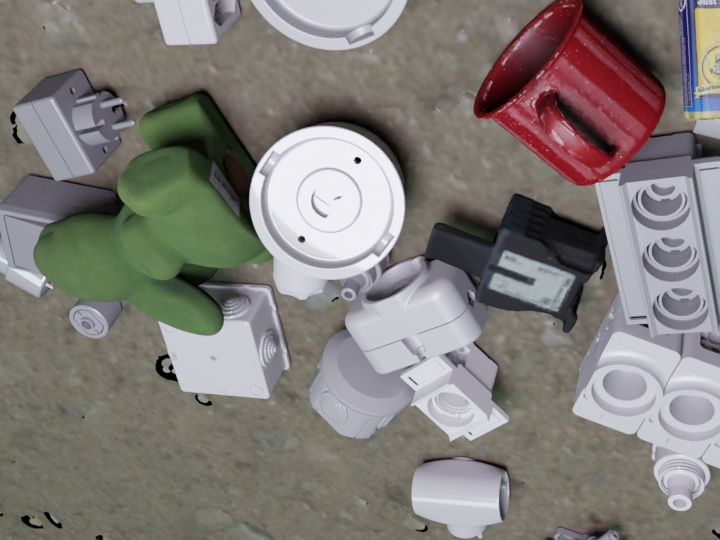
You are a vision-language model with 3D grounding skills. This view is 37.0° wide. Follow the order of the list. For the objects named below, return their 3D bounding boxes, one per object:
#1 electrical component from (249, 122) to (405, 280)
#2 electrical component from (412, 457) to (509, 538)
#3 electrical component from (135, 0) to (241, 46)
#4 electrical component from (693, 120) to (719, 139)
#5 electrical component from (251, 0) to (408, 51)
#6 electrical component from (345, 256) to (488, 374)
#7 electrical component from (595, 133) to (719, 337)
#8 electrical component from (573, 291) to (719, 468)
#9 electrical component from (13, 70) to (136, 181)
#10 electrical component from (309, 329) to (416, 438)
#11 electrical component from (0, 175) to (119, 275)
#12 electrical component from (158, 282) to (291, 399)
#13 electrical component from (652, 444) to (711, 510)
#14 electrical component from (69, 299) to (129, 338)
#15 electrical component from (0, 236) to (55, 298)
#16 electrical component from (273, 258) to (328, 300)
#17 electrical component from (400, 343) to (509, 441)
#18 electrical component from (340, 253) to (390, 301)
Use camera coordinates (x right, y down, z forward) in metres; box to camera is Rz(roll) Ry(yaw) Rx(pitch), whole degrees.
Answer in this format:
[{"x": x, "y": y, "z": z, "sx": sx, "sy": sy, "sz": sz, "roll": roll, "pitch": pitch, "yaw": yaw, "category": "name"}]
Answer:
[{"x": -0.019, "y": -0.053, "z": 0.761, "sx": 0.108, "sy": 0.060, "sz": 0.108, "roll": 2, "pitch": 107, "yaw": 8, "category": "electrical component"}, {"x": 0.091, "y": 0.207, "z": 0.943, "sx": 0.077, "sy": 0.044, "sz": 0.079, "roll": 0, "pitch": 127, "yaw": 20, "category": "electrical component"}, {"x": -0.129, "y": -0.195, "z": 0.705, "sx": 0.076, "sy": 0.047, "sz": 0.083, "roll": 2, "pitch": 127, "yaw": 19, "category": "electrical component"}, {"x": 0.237, "y": -0.094, "z": 0.656, "sx": 0.065, "sy": 0.044, "sz": 0.044, "roll": 16, "pitch": 131, "yaw": 13, "category": "electrical component"}, {"x": -0.014, "y": -0.196, "z": 0.653, "sx": 0.108, "sy": 0.060, "sz": 0.108, "roll": 10, "pitch": 129, "yaw": 13, "category": "electrical component"}, {"x": 0.040, "y": 0.031, "z": 0.813, "sx": 0.095, "sy": 0.053, "sz": 0.059, "roll": -22, "pitch": 113, "yaw": 29, "category": "electrical component"}, {"x": 0.206, "y": -0.023, "z": 0.707, "sx": 0.079, "sy": 0.063, "sz": 0.121, "roll": -5, "pitch": 125, "yaw": 24, "category": "electrical component"}, {"x": 0.242, "y": 0.086, "z": 0.781, "sx": 0.150, "sy": 0.061, "sz": 0.089, "roll": 20, "pitch": 131, "yaw": 4, "category": "electrical component"}, {"x": -0.202, "y": -0.111, "z": 0.798, "sx": 0.077, "sy": 0.047, "sz": 0.065, "roll": -8, "pitch": 123, "yaw": 25, "category": "electrical component"}, {"x": 0.002, "y": 0.090, "z": 0.862, "sx": 0.080, "sy": 0.080, "sz": 0.051, "roll": 27, "pitch": 136, "yaw": -2, "category": "electrical component"}, {"x": -0.249, "y": -0.032, "z": 0.869, "sx": 0.096, "sy": 0.061, "sz": 0.061, "roll": 11, "pitch": 130, "yaw": 12, "category": "electrical component"}, {"x": -0.114, "y": 0.059, "z": 0.899, "sx": 0.100, "sy": 0.048, "sz": 0.099, "roll": 3, "pitch": 127, "yaw": 19, "category": "electrical component"}, {"x": 0.250, "y": 0.158, "z": 0.834, "sx": 0.048, "sy": 0.062, "sz": 0.048, "roll": 10, "pitch": 129, "yaw": 13, "category": "electrical component"}, {"x": -0.213, "y": 0.025, "z": 0.898, "sx": 0.044, "sy": 0.065, "sz": 0.044, "roll": 10, "pitch": 129, "yaw": 12, "category": "electrical component"}, {"x": -0.291, "y": -0.008, "z": 0.916, "sx": 0.078, "sy": 0.040, "sz": 0.040, "roll": 30, "pitch": 131, "yaw": -3, "category": "electrical component"}, {"x": -0.045, "y": -0.012, "z": 0.821, "sx": 0.043, "sy": 0.043, "sz": 0.062, "roll": 12, "pitch": 129, "yaw": 11, "category": "electrical component"}, {"x": 0.077, "y": 0.091, "z": 0.844, "sx": 0.081, "sy": 0.063, "sz": 0.042, "roll": 44, "pitch": 129, "yaw": -15, "category": "electrical component"}, {"x": 0.000, "y": 0.000, "z": 0.802, "sx": 0.035, "sy": 0.061, "sz": 0.035, "roll": 10, "pitch": 129, "yaw": 13, "category": "electrical component"}]
